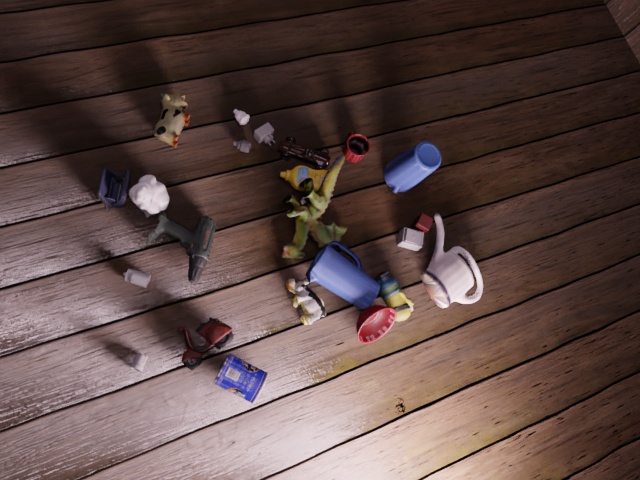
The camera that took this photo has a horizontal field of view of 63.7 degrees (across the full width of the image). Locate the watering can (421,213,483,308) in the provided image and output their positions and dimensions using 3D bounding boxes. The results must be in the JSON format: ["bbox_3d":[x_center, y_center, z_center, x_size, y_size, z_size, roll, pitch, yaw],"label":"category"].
[{"bbox_3d":[0.455,0.094,1.873,0.227,0.347,0.103,-34,1,-21],"label":"watering can"}]

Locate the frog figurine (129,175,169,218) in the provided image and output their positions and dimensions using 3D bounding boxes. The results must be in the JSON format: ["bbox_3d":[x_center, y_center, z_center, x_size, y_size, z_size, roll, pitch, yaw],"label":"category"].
[{"bbox_3d":[-0.561,-0.153,1.694,0.123,0.139,0.157,-3,-17,-15],"label":"frog figurine"}]

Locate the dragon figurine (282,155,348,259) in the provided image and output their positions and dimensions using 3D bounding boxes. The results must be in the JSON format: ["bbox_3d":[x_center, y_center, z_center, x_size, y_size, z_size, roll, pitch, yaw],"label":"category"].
[{"bbox_3d":[0.006,-0.092,1.837,0.414,0.239,0.123,-43,24,-15],"label":"dragon figurine"}]
